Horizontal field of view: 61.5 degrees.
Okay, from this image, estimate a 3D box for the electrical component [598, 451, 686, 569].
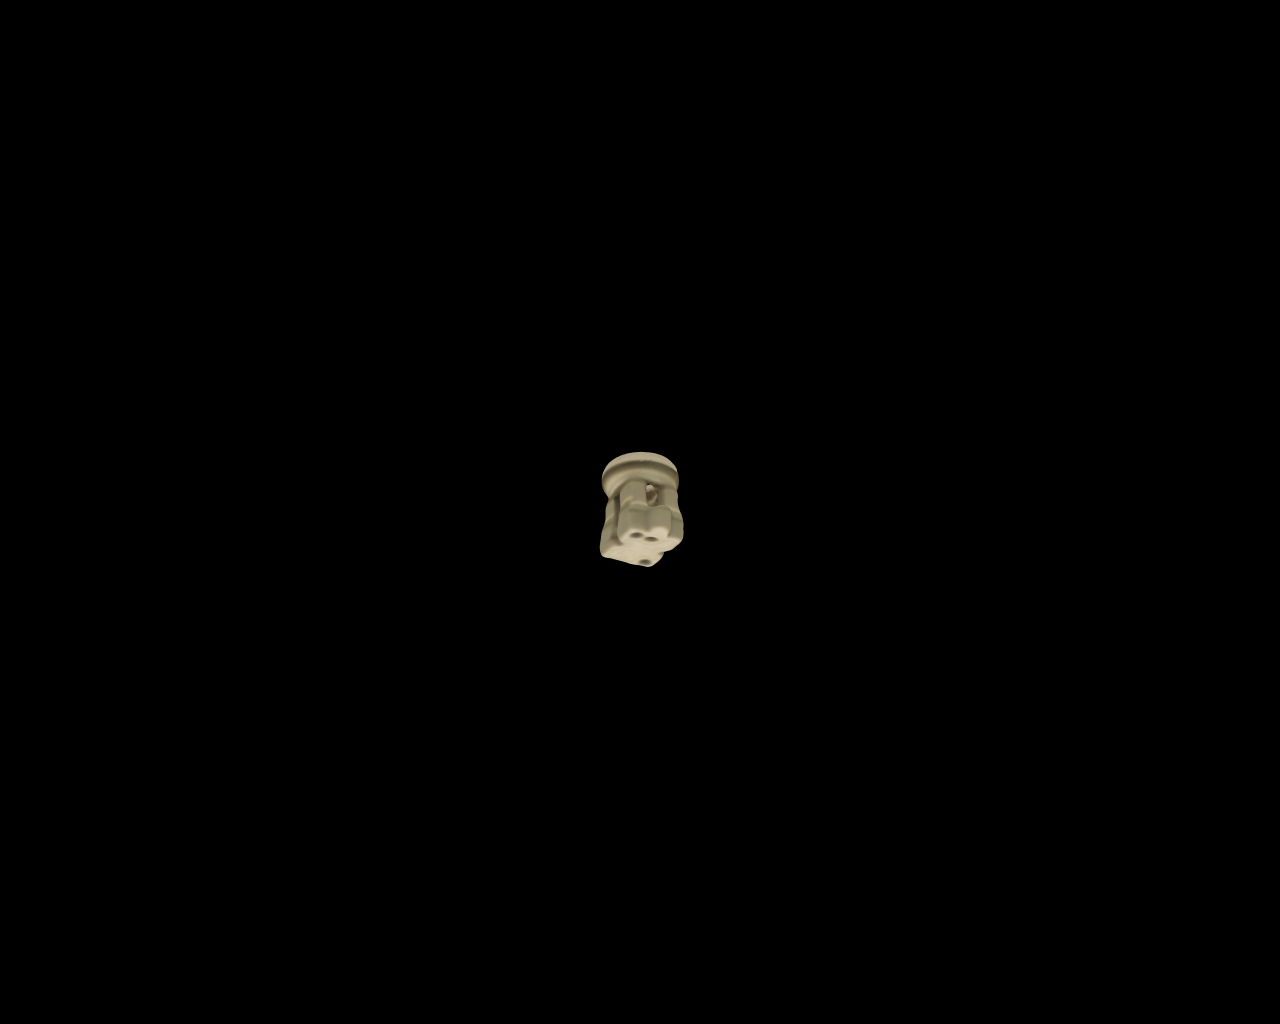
[{"bbox_3d":[0.001,-0.003,0.650,0.048,0.055,0.066,14,-32,-24],"label":"electrical component"}]
